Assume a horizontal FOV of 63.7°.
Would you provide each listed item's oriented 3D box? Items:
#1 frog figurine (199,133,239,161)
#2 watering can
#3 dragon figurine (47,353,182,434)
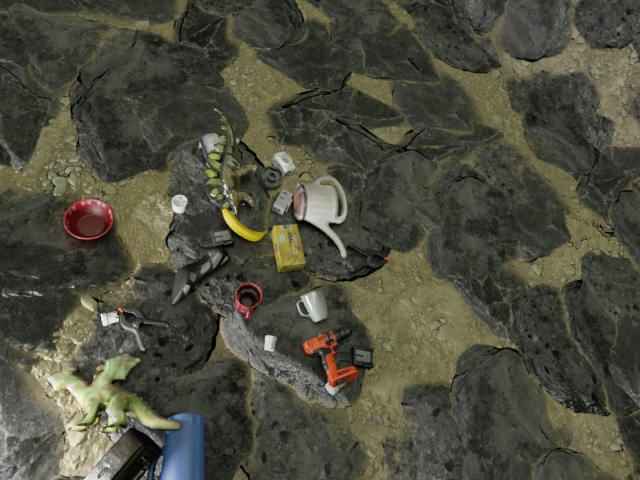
[{"bbox_3d":[-0.396,-0.376,2.060,0.160,0.120,0.140,-24,51,-14],"label":"frog figurine"},{"bbox_3d":[0.006,-0.102,2.028,0.224,0.102,0.353,3,68,-20],"label":"watering can"},{"bbox_3d":[-0.601,0.447,1.533,0.410,0.119,0.249,3,53,-5],"label":"dragon figurine"}]
